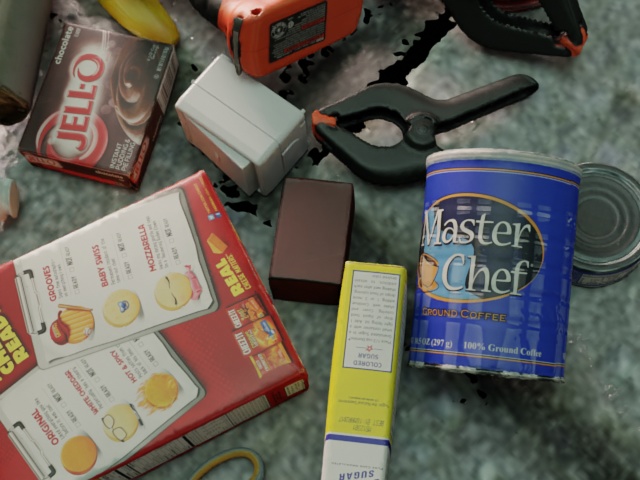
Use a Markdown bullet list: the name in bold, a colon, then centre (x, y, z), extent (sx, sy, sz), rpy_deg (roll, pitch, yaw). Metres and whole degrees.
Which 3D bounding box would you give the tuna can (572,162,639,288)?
- **tuna can**: centre (0.194, -0.011, 0.759), extent (0.086, 0.034, 0.086), rpy_deg (-1, 70, 2)

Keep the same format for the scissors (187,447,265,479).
- **scissors**: centre (-0.096, 0.227, 0.698), extent (0.096, 0.016, 0.201), rpy_deg (38, 76, 15)

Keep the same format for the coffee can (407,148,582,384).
- **coffee can**: centre (0.114, 0.019, 0.701), extent (0.103, 0.103, 0.140), rpy_deg (6, 84, 5)

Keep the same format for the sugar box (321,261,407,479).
- **sugar box**: centre (0.027, 0.112, 0.692), extent (0.048, 0.093, 0.176), rpy_deg (7, 70, 6)

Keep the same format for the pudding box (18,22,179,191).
- **pudding box**: centre (-0.165, -0.101, 0.807), extent (0.090, 0.039, 0.113), rpy_deg (13, 71, 8)

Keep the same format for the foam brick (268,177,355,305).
- **foam brick**: centre (-0.005, 0.001, 0.755), extent (0.051, 0.053, 0.078), rpy_deg (6, 70, 5)

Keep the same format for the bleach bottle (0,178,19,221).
- **bleach bottle**: centre (-0.348, -0.033, 0.781), extent (0.251, 0.068, 0.102), rpy_deg (-2, 73, 0)

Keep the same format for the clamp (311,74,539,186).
- **clamp**: centre (0.079, -0.065, 0.784), extent (0.171, 0.039, 0.120), rpy_deg (-2, 67, 2)

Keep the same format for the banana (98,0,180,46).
- **banana**: centre (-0.164, -0.235, 0.857), extent (0.069, 0.037, 0.198), rpy_deg (-14, 70, -2)

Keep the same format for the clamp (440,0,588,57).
- **clamp**: centre (0.107, -0.201, 0.804), extent (0.210, 0.165, 0.036), rpy_deg (41, 41, -4)

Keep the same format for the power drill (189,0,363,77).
- **power drill**: centre (-0.054, -0.209, 0.801), extent (0.184, 0.057, 0.188), rpy_deg (-31, 55, -24)

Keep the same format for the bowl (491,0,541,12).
- **bowl**: centre (0.145, -0.263, 0.842), extent (0.162, 0.055, 0.162), rpy_deg (-1, 70, 3)

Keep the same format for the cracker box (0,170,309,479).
- **cracker box**: centre (-0.137, 0.074, 0.727), extent (0.213, 0.072, 0.164), rpy_deg (-26, 70, -6)
